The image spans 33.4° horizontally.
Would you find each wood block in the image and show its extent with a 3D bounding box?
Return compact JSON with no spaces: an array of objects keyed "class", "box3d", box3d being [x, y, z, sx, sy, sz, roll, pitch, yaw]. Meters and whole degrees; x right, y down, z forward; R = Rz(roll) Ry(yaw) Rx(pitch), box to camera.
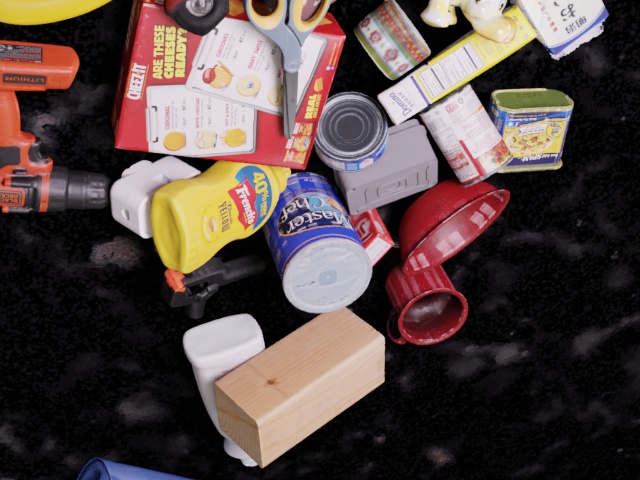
[{"class":"wood block","box3d":[-0.023,0.179,1.345,0.205,0.091,0.090,-30,138,-29]}]

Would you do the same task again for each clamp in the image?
[{"class":"clamp","box3d":[-0.144,0.057,1.257,0.120,0.039,0.171,-45,160,18]}]

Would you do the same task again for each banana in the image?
[{"class":"banana","box3d":[-0.253,-0.246,1.033,0.197,0.037,0.070,-11,131,-10]}]

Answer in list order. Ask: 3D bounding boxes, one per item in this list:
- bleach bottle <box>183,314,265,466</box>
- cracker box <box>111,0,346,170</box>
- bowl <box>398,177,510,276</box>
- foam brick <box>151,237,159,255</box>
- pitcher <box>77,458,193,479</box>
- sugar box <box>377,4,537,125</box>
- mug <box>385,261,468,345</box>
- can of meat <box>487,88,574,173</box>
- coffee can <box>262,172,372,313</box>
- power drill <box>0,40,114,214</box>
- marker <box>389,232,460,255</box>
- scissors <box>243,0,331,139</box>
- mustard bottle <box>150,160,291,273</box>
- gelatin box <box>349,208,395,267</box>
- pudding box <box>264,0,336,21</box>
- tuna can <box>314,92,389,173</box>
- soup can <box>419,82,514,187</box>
[{"class":"bleach bottle","box3d":[-0.112,0.214,1.414,0.102,0.068,0.251,-17,132,-14]},{"class":"cracker box","box3d":[-0.100,-0.170,1.120,0.213,0.072,0.164,5,123,-20]},{"class":"bowl","box3d":[0.150,-0.026,1.293,0.162,0.055,0.162,-32,161,-12]},{"class":"foam brick","box3d":[-0.151,-0.011,1.237,0.078,0.051,0.053,-36,129,11]},{"class":"pitcher","box3d":[-0.222,0.388,1.483,0.242,0.149,0.145,18,103,-32]},{"class":"sugar box","box3d":[0.147,-0.190,1.166,0.176,0.093,0.048,-35,95,9]},{"class":"mug","box3d":[0.126,0.083,1.378,0.093,0.081,0.117,21,117,-30]},{"class":"can of meat","box3d":[0.244,-0.131,1.269,0.102,0.057,0.084,-4,126,-14]},{"class":"coffee can","box3d":[-0.008,0.002,1.234,0.102,0.140,0.103,-9,128,-12]},{"class":"power drill","box3d":[-0.297,-0.110,1.110,0.184,0.057,0.188,2,126,-19]},{"class":"marker","box3d":[0.125,0.004,1.358,0.121,0.020,0.020,8,123,-23]},{"class":"scissors","box3d":[-0.044,-0.183,1.045,0.096,0.016,0.202,1,130,-26]},{"class":"mustard bottle","box3d":[-0.100,-0.043,1.180,0.191,0.058,0.096,-33,127,-42]},{"class":"gelatin box","box3d":[0.043,0.007,1.299,0.030,0.073,0.089,29,114,-32]},{"class":"pudding box","box3d":[-0.008,-0.267,1.062,0.113,0.090,0.039,-32,131,7]},{"class":"tuna can","box3d":[0.034,-0.121,1.187,0.086,0.086,0.034,-20,162,-2]},{"class":"soup can","box3d":[0.166,-0.121,1.217,0.068,0.068,0.102,-32,98,7]}]
